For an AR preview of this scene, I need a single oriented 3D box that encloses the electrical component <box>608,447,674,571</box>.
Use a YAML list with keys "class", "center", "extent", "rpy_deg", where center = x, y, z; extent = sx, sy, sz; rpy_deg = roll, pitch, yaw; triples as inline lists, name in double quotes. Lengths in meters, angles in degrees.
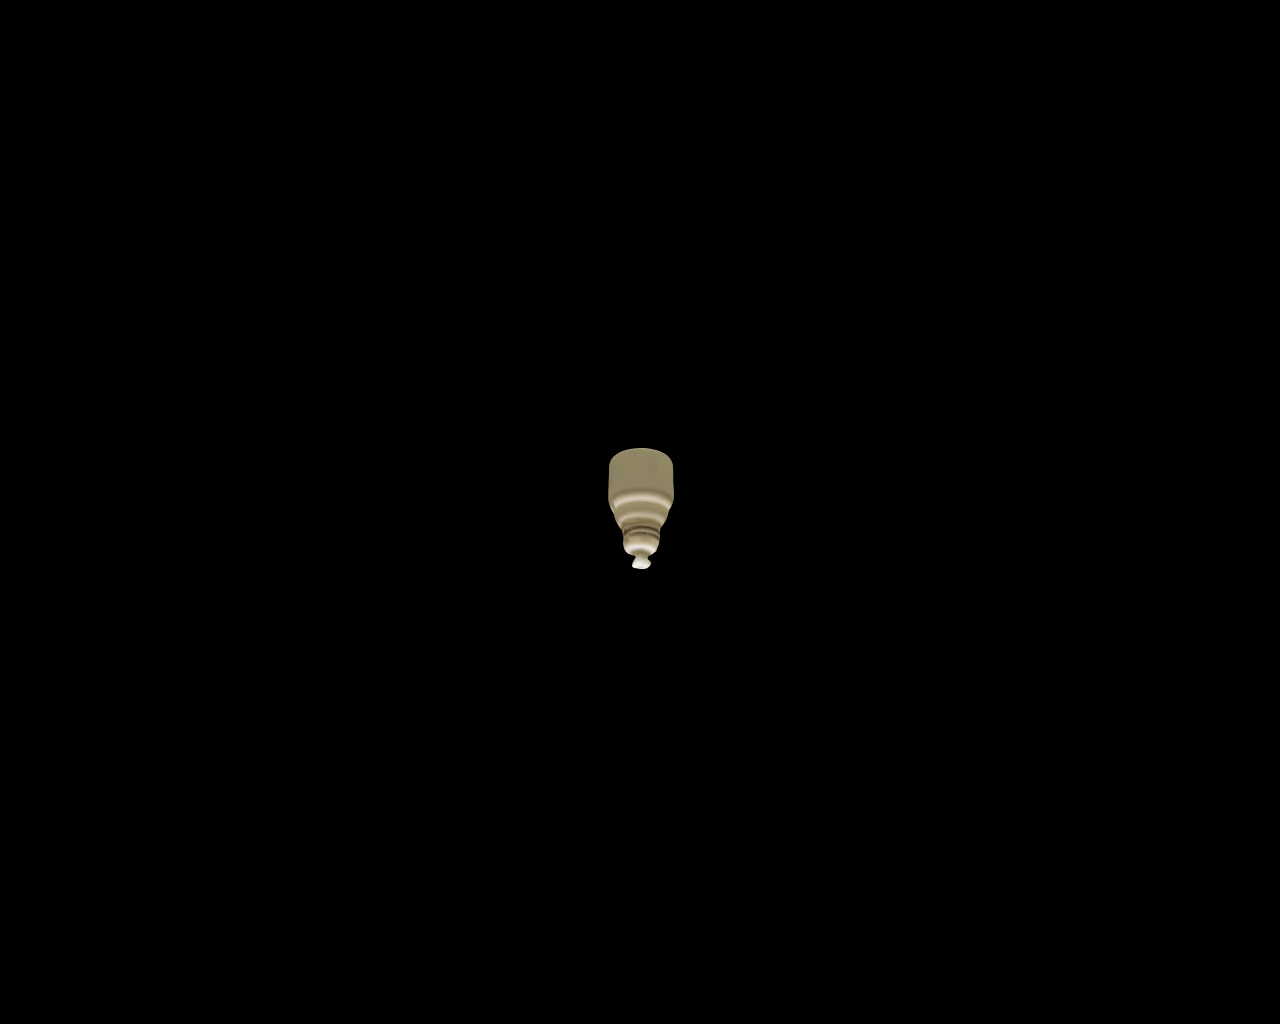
- class: "electrical component"
  center: [0.001, -0.003, 0.650]
  extent: [0.040, 0.078, 0.040]
  rpy_deg: [0, -25, 0]
